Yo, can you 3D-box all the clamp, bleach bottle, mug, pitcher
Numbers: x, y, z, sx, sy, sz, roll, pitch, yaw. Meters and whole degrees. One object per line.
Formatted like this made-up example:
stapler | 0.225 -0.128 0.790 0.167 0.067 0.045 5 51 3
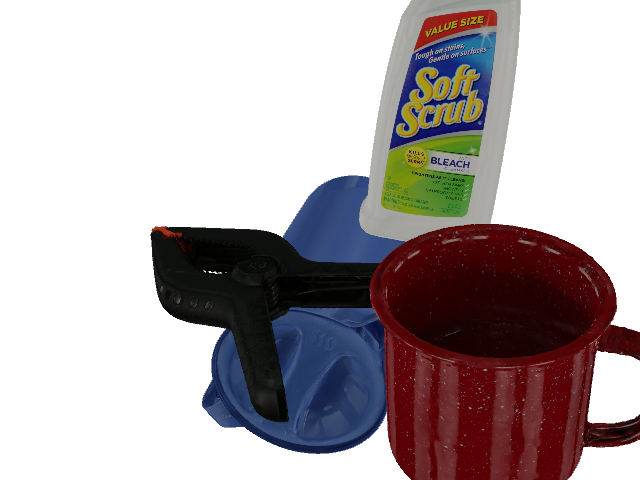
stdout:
clamp | -0.025 0.028 0.648 0.164 0.036 0.210 -22 32 -32
bleach bottle | 0.087 -0.122 0.760 0.103 0.251 0.068 9 27 12
mug | 0.079 0.053 0.425 0.117 0.081 0.093 6 34 15
pitcher | 0.001 0.051 0.870 0.149 0.145 0.242 11 32 8
